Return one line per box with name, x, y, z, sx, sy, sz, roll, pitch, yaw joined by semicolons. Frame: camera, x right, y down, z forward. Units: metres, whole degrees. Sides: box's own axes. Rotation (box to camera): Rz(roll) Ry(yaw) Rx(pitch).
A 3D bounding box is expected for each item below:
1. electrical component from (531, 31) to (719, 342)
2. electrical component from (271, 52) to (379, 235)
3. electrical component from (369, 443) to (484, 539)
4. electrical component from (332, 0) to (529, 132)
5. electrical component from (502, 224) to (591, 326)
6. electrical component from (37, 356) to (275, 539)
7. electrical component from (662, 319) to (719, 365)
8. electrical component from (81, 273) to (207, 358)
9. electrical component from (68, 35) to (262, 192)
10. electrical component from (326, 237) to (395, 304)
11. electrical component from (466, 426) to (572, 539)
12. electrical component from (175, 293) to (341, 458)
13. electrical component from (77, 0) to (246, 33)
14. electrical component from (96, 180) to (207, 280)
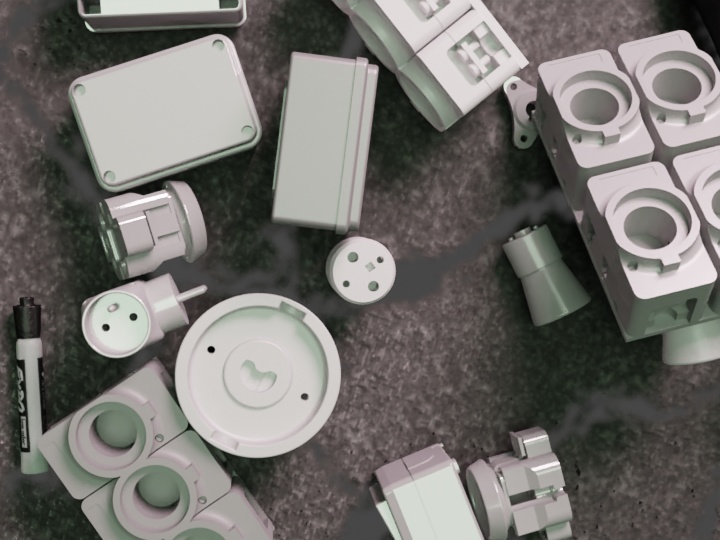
electrical component;0.189;-0.060;0.679;0.105;0.060;0.186;-14;58;-3
electrical component;-0.024;-0.079;0.705;0.056;0.108;0.108;7;92;-2
electrical component;0.050;0.179;0.745;0.061;0.062;0.096;-22;94;-4
electrical component;0.033;-0.170;0.714;0.062;0.089;0.150;-39;95;-2
electrical component;0.128;0.001;0.755;0.044;0.044;0.065;-27;90;-3
electrical component;-0.136;0.147;0.728;0.089;0.062;0.150;-34;95;-3
electrical component;0.214;0.030;0.697;0.045;0.045;0.055;-13;93;-4
electrical component;-0.140;0.026;0.715;0.079;0.077;0.043;-21;94;-4
electrical component;-0.129;-0.103;0.720;0.113;0.057;0.078;-19;94;-4
electrical component;0.000;0.000;0.736;0.045;0.055;0.045;0;93;-5
electrical component;0.109;0.155;0.752;0.057;0.058;0.078;-15;94;-7
electrical component;-0.070;0.068;0.731;0.108;0.060;0.108;0;92;-6
electrical component;-0.133;-0.218;0.716;0.109;0.056;0.108;-3;93;-5
electrical component;-0.138;-0.027;0.718;0.057;0.078;0.058;-18;94;-23
